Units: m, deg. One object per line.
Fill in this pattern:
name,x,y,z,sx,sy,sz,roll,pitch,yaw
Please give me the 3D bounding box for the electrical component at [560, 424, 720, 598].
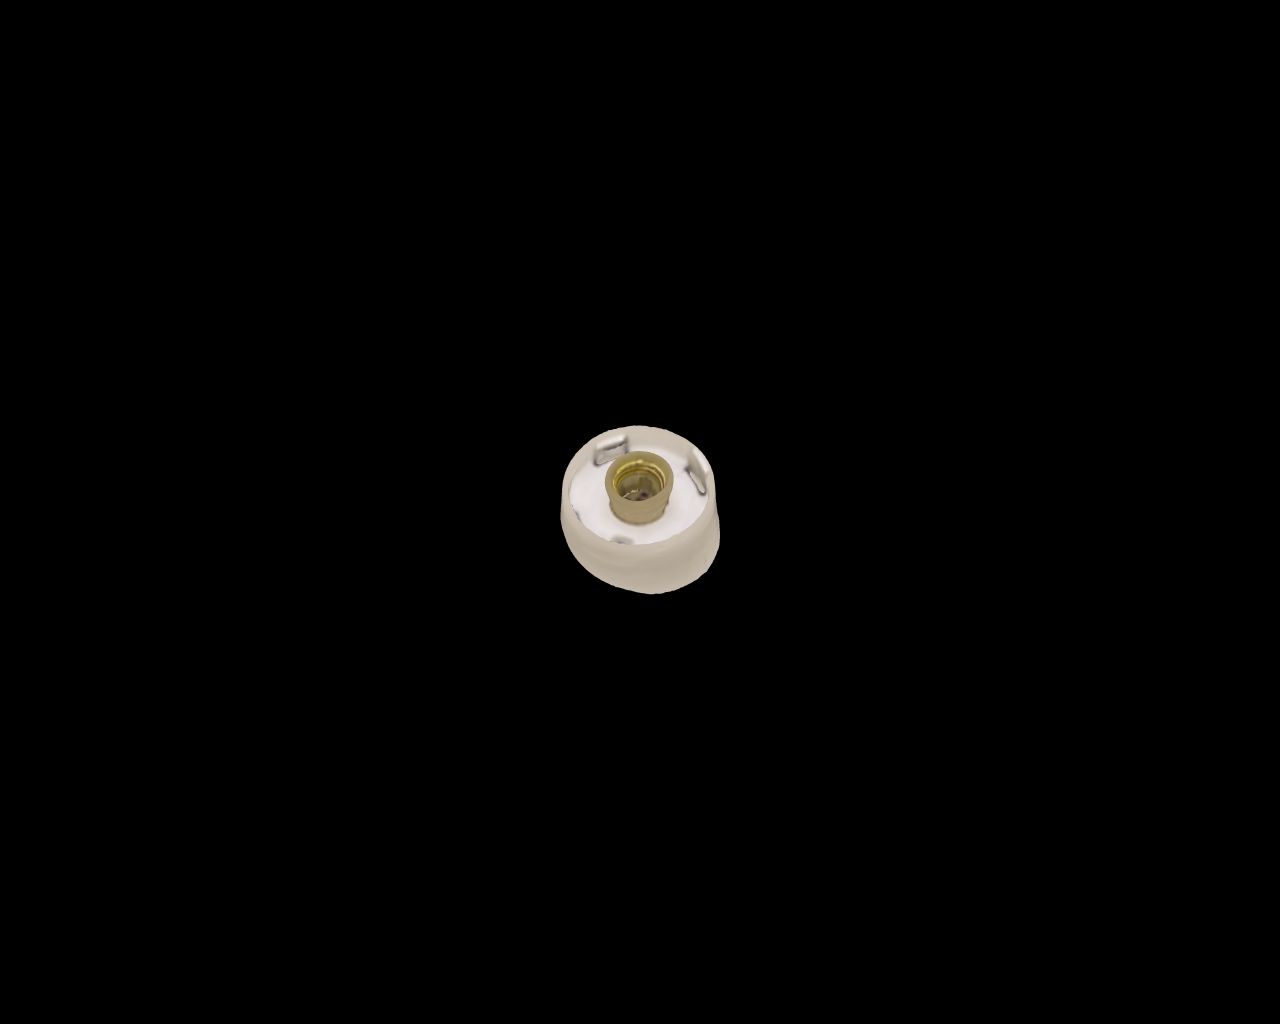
electrical component,0.001,-0.003,0.650,0.099,0.099,0.064,0,-36,0
